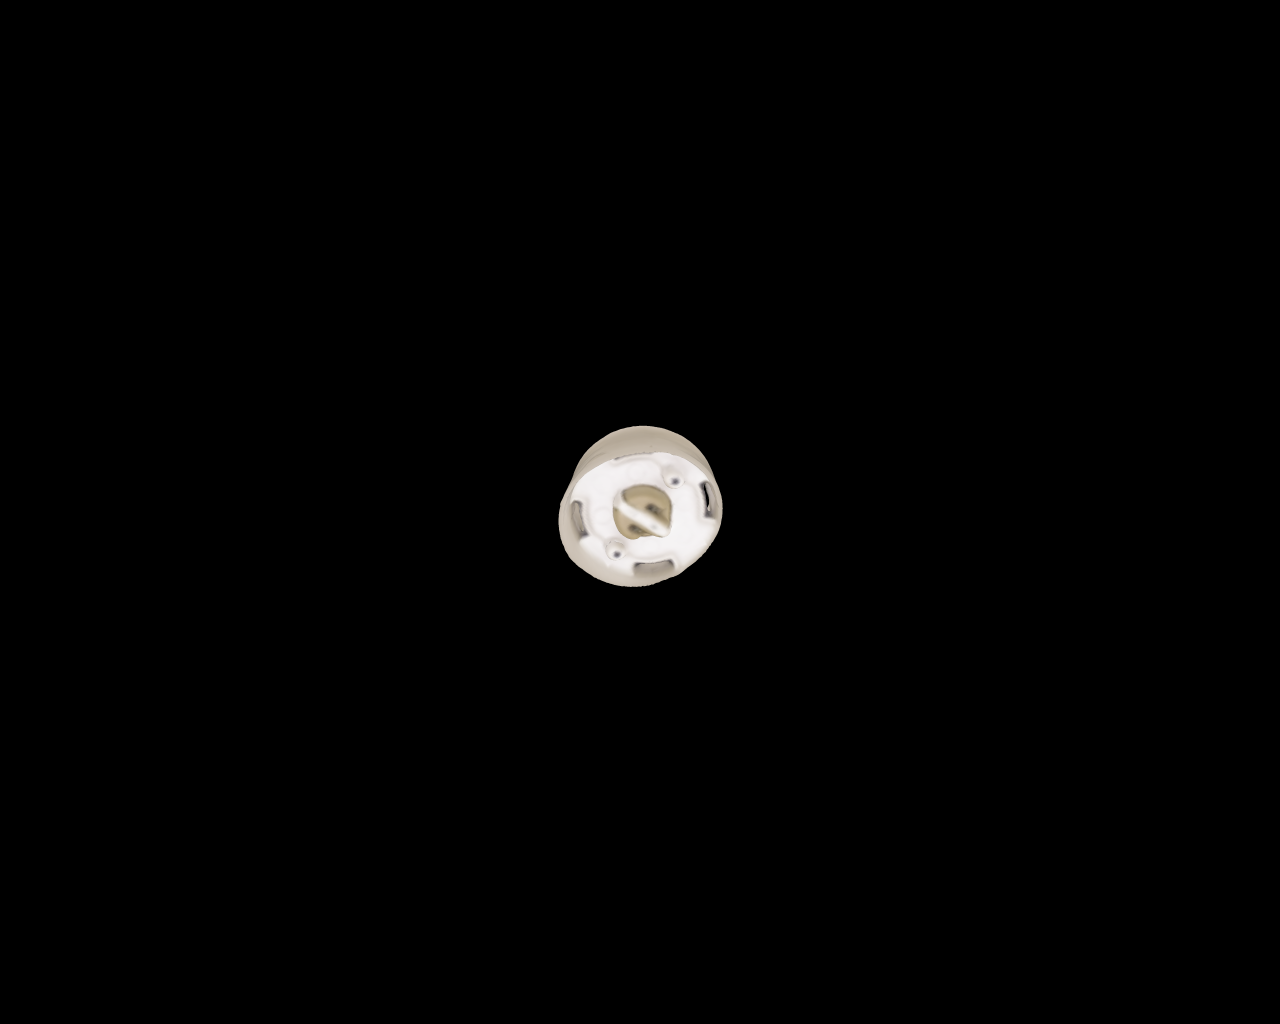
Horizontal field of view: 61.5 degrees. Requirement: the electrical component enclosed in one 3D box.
[{"bbox_3d":[0.001,-0.003,0.650,0.099,0.099,0.064,0,27,0],"label":"electrical component"}]
